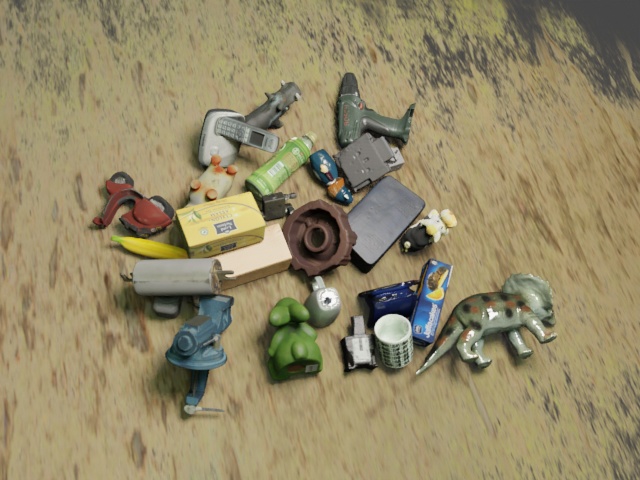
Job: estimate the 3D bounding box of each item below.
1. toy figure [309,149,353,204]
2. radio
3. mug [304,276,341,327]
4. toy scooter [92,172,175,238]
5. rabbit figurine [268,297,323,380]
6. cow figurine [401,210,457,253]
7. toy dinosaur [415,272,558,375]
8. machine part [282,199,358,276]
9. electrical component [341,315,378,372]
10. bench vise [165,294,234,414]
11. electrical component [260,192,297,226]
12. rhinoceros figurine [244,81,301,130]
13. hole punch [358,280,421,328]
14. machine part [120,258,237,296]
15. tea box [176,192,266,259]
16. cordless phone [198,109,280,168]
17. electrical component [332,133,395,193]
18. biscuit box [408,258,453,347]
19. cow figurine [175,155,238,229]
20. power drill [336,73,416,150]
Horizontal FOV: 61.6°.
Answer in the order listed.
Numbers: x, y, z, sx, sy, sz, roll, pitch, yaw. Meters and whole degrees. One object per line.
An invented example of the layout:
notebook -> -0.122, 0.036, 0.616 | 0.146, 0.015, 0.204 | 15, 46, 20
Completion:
toy figure -> 0.029, -0.152, 1.340 | 0.064, 0.058, 0.154 | -34, 95, -48
radio -> 0.140, -0.043, 1.316 | 0.131, 0.073, 0.229 | 41, 67, 8
mug -> 0.009, 0.133, 1.206 | 0.081, 0.107, 0.109 | -5, 72, -13
toy scooter -> -0.434, -0.063, 1.222 | 0.184, 0.075, 0.135 | 34, 67, 7
rabbit figurine -> -0.069, 0.196, 1.159 | 0.121, 0.159, 0.170 | -13, 56, -4
cow figurine -> 0.251, -0.020, 1.274 | 0.098, 0.167, 0.068 | -31, 83, -21
toy dinosaur -> 0.392, 0.185, 1.246 | 0.405, 0.131, 0.192 | -8, 53, -10
machine part -> -0.003, -0.004, 1.240 | 0.180, 0.056, 0.179 | -3, 83, 27
electrical component -> 0.085, 0.234, 1.211 | 0.075, 0.047, 0.119 | -5, 70, -12
bench vise -> -0.244, 0.233, 1.108 | 0.129, 0.224, 0.240 | 9, 98, -2
electrical component -> -0.105, -0.071, 1.289 | 0.102, 0.078, 0.045 | -9, 47, -19
rhinoceros figurine -> -0.130, -0.327, 1.357 | 0.190, 0.112, 0.073 | -42, 79, -13
hole punch -> 0.158, 0.145, 1.227 | 0.142, 0.116, 0.092 | -9, 79, -13
machine part -> -0.292, 0.077, 1.106 | 0.243, 0.079, 0.079 | -3, 69, 8
tea box -> -0.212, -0.030, 1.151 | 0.170, 0.068, 0.098 | -18, 62, -22
cordless phone -> -0.192, -0.226, 1.287 | 0.184, 0.146, 0.089 | 21, 31, 3
electrical component -> 0.115, -0.198, 1.334 | 0.134, 0.058, 0.115 | -33, 93, 15
biscuit box -> 0.255, 0.147, 1.267 | 0.059, 0.062, 0.202 | 20, 67, -1
cow figurine -> -0.272, -0.091, 1.248 | 0.085, 0.127, 0.195 | 27, 53, -1
power drill -> 0.145, -0.335, 1.413 | 0.207, 0.086, 0.232 | 12, 70, 0
